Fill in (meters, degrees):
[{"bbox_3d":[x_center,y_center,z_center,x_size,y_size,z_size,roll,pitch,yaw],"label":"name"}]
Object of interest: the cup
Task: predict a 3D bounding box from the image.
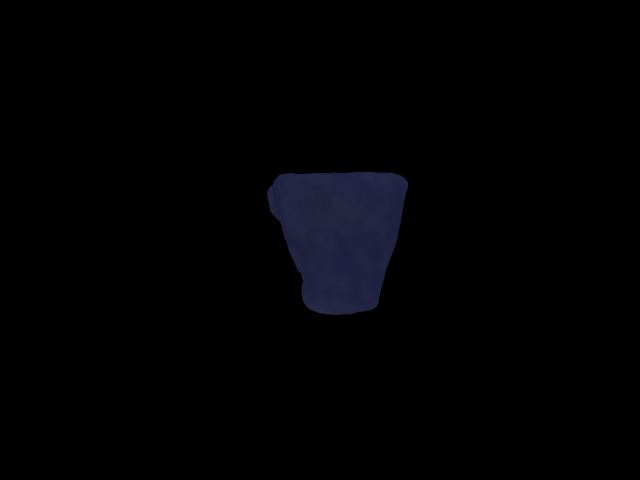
[{"bbox_3d":[0.004,0.001,0.400,0.117,0.095,0.092,4,6,44],"label":"cup"}]
